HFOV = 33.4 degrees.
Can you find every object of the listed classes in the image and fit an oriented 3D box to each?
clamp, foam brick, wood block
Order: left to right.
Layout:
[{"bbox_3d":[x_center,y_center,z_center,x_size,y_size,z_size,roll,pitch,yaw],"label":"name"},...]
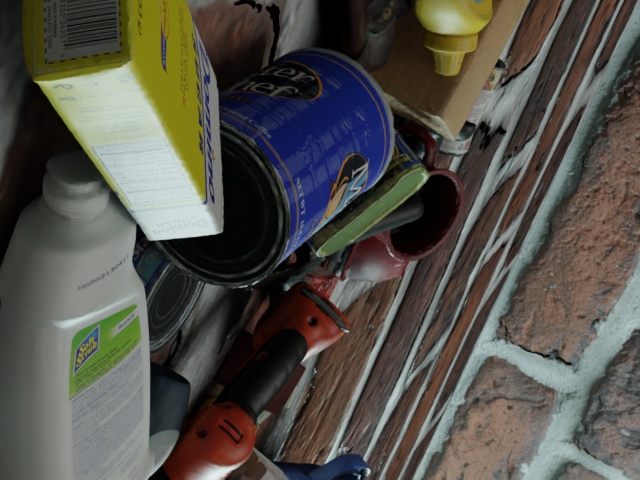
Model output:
[{"bbox_3d":[-0.053,0.120,0.956,0.053,0.051,0.078,-59,165,-8],"label":"foam brick"},{"bbox_3d":[-0.006,0.001,0.843,0.165,0.036,0.209,-36,162,11],"label":"clamp"},{"bbox_3d":[0.107,-0.133,1.001,0.172,0.039,0.120,149,-49,-72],"label":"clamp"},{"bbox_3d":[0.115,-0.198,0.874,0.206,0.091,0.090,-62,165,1],"label":"wood block"}]

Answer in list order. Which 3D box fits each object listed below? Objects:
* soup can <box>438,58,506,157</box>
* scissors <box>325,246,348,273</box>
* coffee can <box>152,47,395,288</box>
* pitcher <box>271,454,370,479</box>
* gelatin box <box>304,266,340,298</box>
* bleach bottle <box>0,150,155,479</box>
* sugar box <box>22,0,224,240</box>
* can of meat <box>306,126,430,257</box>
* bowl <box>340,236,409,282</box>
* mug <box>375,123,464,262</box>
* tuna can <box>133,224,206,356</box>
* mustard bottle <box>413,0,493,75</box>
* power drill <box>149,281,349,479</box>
[{"bbox_3d":[0.139,-0.145,1.090,0.068,0.068,0.102,-33,148,-61],"label":"soup can"},{"bbox_3d":[0.028,-0.002,1.076,0.096,0.016,0.202,-40,154,-55],"label":"scissors"},{"bbox_3d":[-0.029,-0.047,0.636,0.140,0.103,0.103,-41,155,-52],"label":"coffee can"},{"bbox_3d":[-0.035,0.300,1.184,0.242,0.145,0.149,53,45,-70],"label":"pitcher"},{"bbox_3d":[-0.018,0.061,1.007,0.073,0.030,0.089,-63,165,5],"label":"gelatin box"},{"bbox_3d":[-0.129,0.058,0.575,0.102,0.068,0.251,-46,156,-47],"label":"bleach bottle"},{"bbox_3d":[-0.078,-0.072,0.467,0.176,0.048,0.093,66,18,-69],"label":"sugar box"},{"bbox_3d":[0.013,-0.049,0.744,0.102,0.084,0.057,-39,166,10],"label":"can of meat"},{"bbox_3d":[0.082,-0.015,1.115,0.162,0.055,0.162,-59,173,-13],"label":"bowl"},{"bbox_3d":[0.073,-0.050,0.971,0.093,0.082,0.117,-11,125,-37],"label":"mug"},{"bbox_3d":[-0.103,0.028,0.659,0.086,0.034,0.086,-56,164,-25],"label":"tuna can"},{"bbox_3d":[0.102,-0.214,0.774,0.096,0.058,0.192,-49,145,-59],"label":"mustard bottle"},{"bbox_3d":[-0.066,0.128,0.830,0.187,0.057,0.185,-51,-173,-38],"label":"power drill"}]
